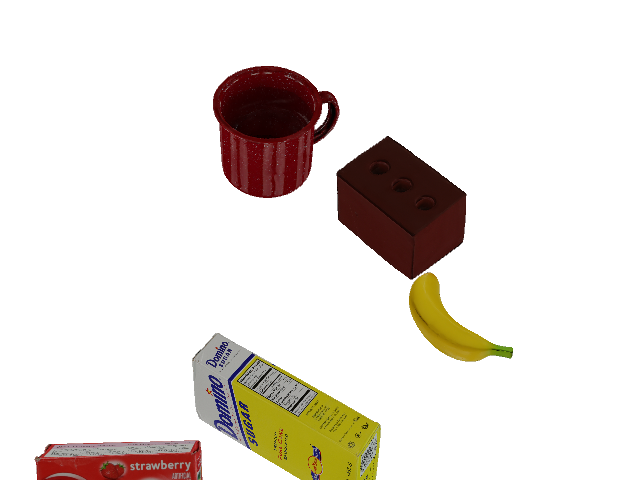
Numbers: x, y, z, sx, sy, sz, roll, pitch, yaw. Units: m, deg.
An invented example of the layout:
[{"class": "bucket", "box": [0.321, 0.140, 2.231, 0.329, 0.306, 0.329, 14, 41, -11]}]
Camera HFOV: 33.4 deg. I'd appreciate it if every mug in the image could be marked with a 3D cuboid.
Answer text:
[{"class": "mug", "box": [-0.036, -0.096, 0.939, 0.117, 0.093, 0.081, -24, -33, -20]}]

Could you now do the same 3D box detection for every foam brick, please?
[{"class": "foam brick", "box": [0.055, -0.022, 0.738, 0.053, 0.051, 0.078, -36, 59, -25]}]

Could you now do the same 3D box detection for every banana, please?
[{"class": "banana", "box": [0.139, 0.089, 1.206, 0.069, 0.037, 0.198, 4, 23, -25]}]

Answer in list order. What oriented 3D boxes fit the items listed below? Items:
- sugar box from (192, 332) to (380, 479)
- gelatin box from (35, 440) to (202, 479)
[{"class": "sugar box", "box": [-0.033, 0.161, 0.948, 0.176, 0.093, 0.048, 24, 49, 21]}, {"class": "gelatin box", "box": [-0.109, 0.150, 0.587, 0.089, 0.073, 0.030, -2, 5, 1]}]
